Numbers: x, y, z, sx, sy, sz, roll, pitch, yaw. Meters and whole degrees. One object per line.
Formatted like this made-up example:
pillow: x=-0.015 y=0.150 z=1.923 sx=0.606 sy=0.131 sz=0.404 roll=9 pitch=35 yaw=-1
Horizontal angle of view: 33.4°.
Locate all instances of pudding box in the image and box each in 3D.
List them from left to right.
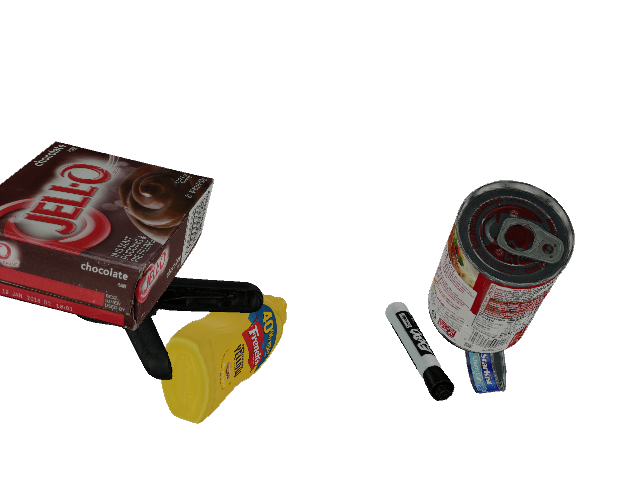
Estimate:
pudding box: x=-0.111 y=-0.006 z=0.518 sx=0.090 sy=0.039 sz=0.113 roll=14 pitch=24 yaw=5

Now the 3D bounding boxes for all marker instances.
marker: x=0.077 y=0.086 z=0.838 sx=0.020 sy=0.020 sz=0.121 roll=0 pitch=28 yaw=-16

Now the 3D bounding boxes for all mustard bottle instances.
mustard bottle: x=-0.089 y=0.104 z=1.105 sx=0.058 sy=0.096 sz=0.191 roll=13 pitch=26 yaw=24

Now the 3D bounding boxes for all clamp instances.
clamp: x=-0.133 y=0.043 z=0.843 sx=0.172 sy=0.039 sz=0.120 roll=30 pitch=37 yaw=34

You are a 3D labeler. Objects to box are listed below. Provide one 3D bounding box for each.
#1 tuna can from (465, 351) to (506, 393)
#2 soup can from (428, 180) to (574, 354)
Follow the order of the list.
tuna can: x=0.199 y=0.141 z=1.290 sx=0.034 sy=0.086 sz=0.086 roll=-9 pitch=-3 yaw=17
soup can: x=0.106 y=0.019 z=0.644 sx=0.068 sy=0.068 sz=0.102 roll=0 pitch=-29 yaw=-5
